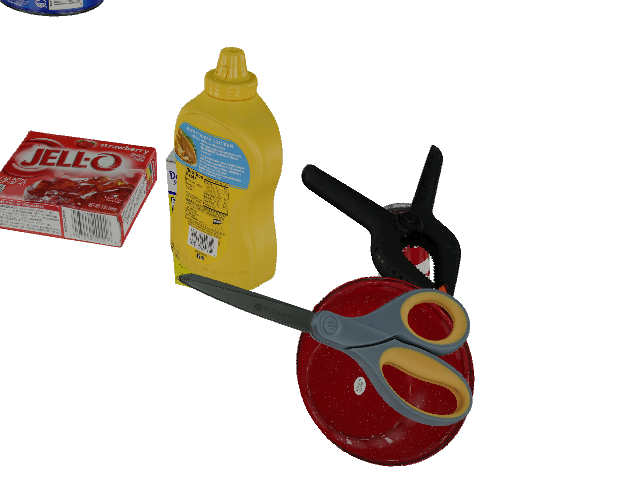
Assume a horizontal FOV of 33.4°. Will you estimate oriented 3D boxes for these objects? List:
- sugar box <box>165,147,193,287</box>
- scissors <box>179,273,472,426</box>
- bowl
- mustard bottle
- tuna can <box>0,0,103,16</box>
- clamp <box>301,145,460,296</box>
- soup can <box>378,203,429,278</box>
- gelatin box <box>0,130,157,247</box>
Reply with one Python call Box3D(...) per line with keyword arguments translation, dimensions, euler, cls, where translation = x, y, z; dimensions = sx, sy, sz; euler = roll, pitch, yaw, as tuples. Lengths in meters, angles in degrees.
Box3D(translation=(-0.125, -0.040, 1.144), dimensions=(0.048, 0.176, 0.093), euler=(13, 43, 14), cls="sugar box")
Box3D(translation=(0.017, 0.042, 0.667), dimensions=(0.201, 0.096, 0.016), euler=(34, -31, -11), cls="scissors")
Box3D(translation=(0.041, 0.112, 0.874), dimensions=(0.162, 0.162, 0.055), euler=(0, 5, 26), cls="bowl")
Box3D(translation=(-0.075, -0.061, 0.855), dimensions=(0.096, 0.192, 0.058), euler=(25, 35, 32), cls="mustard bottle")
Box3D(translation=(-0.202, -0.200, 0.797), dimensions=(0.086, 0.034, 0.086), euler=(6, 36, -4), cls="tuna can")
Box3D(translation=(0.077, -0.014, 1.108), dimensions=(0.164, 0.210, 0.036), euler=(-5, -36, -15), cls="clamp")
Box3D(translation=(0.102, 0.014, 1.327), dimensions=(0.068, 0.102, 0.068), euler=(-4, 34, 2), cls="soup can")
Box3D(translation=(-0.157, -0.035, 0.676), dimensions=(0.089, 0.030, 0.073), euler=(9, 40, 7), cls="gelatin box")
